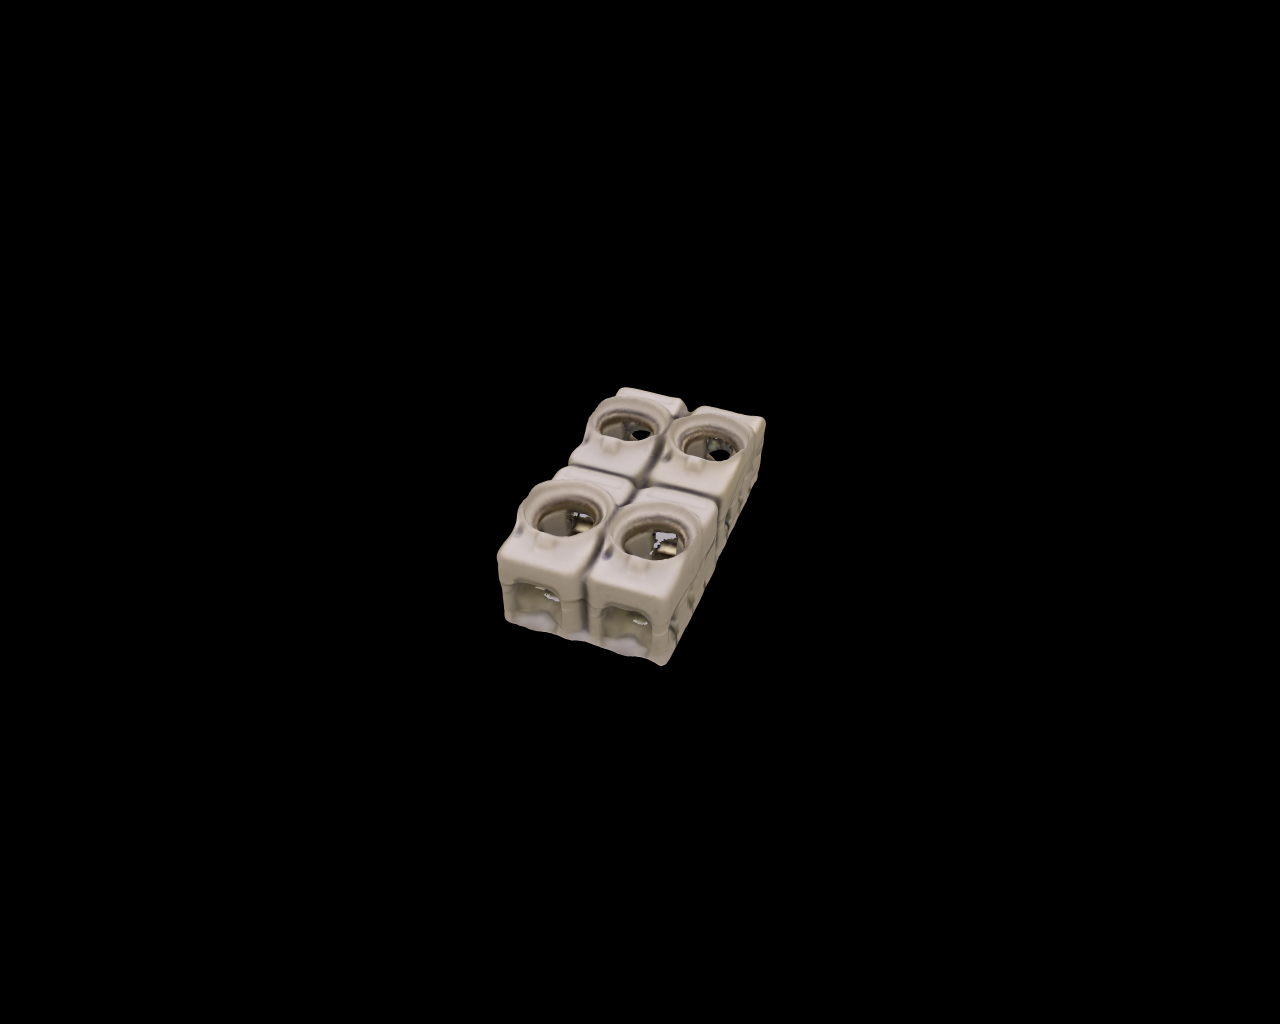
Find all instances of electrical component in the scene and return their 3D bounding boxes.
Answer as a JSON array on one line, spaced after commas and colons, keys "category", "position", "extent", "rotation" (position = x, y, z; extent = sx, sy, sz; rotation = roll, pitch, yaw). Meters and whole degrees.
[{"category": "electrical component", "position": [0.001, -0.003, 0.650], "extent": [0.105, 0.060, 0.186], "rotation": [14, 42, 16]}]
